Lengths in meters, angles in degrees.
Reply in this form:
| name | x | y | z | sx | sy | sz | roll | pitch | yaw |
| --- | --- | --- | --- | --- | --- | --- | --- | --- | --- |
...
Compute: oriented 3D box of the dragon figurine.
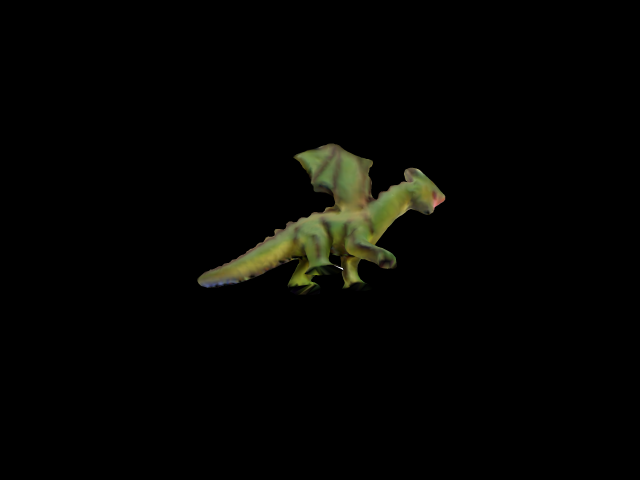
| name | x | y | z | sx | sy | sz | roll | pitch | yaw |
| --- | --- | --- | --- | --- | --- | --- | --- | --- | --- |
| dragon figurine | 0.003 | -0.043 | 0.850 | 0.410 | 0.247 | 0.120 | -2 | -23 | 5 |
